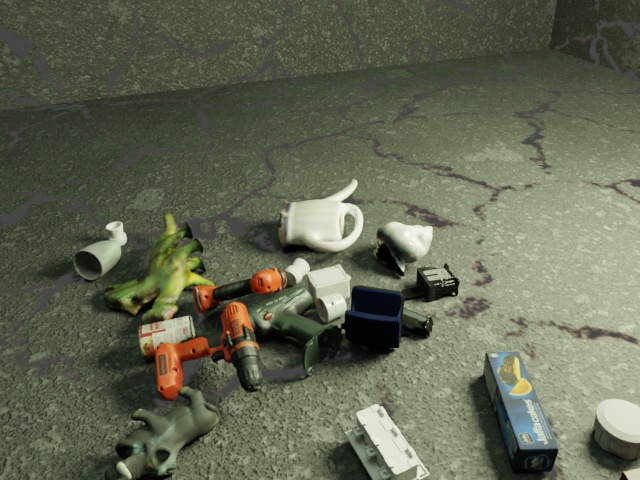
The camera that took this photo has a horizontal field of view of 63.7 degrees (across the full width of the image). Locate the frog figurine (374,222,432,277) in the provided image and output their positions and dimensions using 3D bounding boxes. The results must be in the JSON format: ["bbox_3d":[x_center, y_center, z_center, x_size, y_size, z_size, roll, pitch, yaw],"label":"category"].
[{"bbox_3d":[0.218,-0.003,1.257,0.161,0.121,0.138,-33,21,-21],"label":"frog figurine"}]

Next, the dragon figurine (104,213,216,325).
[{"bbox_3d":[-0.396,0.072,1.218,0.245,0.119,0.416,-27,37,-20],"label":"dragon figurine"}]

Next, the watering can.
[{"bbox_3d":[0.004,-0.070,1.392,0.224,0.102,0.355,-1,33,6],"label":"watering can"}]
